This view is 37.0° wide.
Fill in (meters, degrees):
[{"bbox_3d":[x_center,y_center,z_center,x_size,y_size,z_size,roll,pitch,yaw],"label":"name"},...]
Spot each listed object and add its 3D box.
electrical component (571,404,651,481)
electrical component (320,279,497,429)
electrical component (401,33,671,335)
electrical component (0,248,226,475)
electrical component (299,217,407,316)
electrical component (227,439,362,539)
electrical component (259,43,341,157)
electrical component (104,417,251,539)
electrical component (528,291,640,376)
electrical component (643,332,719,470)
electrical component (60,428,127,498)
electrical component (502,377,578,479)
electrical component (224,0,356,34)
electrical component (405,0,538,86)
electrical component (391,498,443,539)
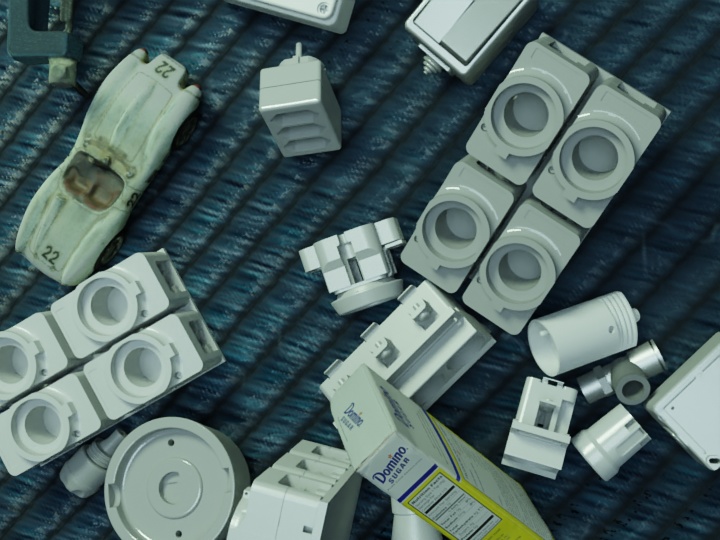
[{"bbox_3d":[0.187,0.127,0.798,0.046,0.040,0.040,-41,84,5],"label":"electrical component"},{"bbox_3d":[0.033,0.071,0.811,0.121,0.079,0.063,-46,62,9],"label":"electrical component"},{"bbox_3d":[0.121,-0.058,0.767,0.105,0.060,0.186,34,115,8],"label":"electrical component"},{"bbox_3d":[-0.219,0.074,0.863,0.186,0.060,0.105,-30,86,10],"label":"electrical component"},{"bbox_3d":[0.000,0.000,0.820,0.078,0.058,0.057,-20,85,11],"label":"electrical component"},{"bbox_3d":[-0.046,0.186,0.788,0.062,0.150,0.089,13,94,10],"label":"electrical component"},{"bbox_3d":[-0.045,-0.138,0.824,0.047,0.065,0.076,-7,62,11],"label":"electrical component"},{"bbox_3d":[-0.138,0.171,0.847,0.108,0.060,0.108,-3,79,15],"label":"electrical component"},{"bbox_3d":[0.170,0.045,0.790,0.081,0.043,0.043,-18,88,-17],"label":"electrical component"},{"bbox_3d":[0.261,0.088,0.774,0.096,0.061,0.061,-44,84,2],"label":"electrical component"},{"bbox_3d":[-0.214,0.155,0.878,0.035,0.035,0.061,44,96,7],"label":"electrical component"},{"bbox_3d":[0.134,0.115,0.793,0.042,0.081,0.063,16,72,9],"label":"electrical component"},{"bbox_3d":[-0.050,-0.248,0.821,0.109,0.056,0.108,18,95,10],"label":"electrical component"},{"bbox_3d":[0.078,-0.184,0.796,0.062,0.061,0.096,42,99,7],"label":"electrical component"},{"bbox_3d":[0.042,0.189,0.827,0.044,0.044,0.065,-5,86,11],"label":"electrical component"}]
